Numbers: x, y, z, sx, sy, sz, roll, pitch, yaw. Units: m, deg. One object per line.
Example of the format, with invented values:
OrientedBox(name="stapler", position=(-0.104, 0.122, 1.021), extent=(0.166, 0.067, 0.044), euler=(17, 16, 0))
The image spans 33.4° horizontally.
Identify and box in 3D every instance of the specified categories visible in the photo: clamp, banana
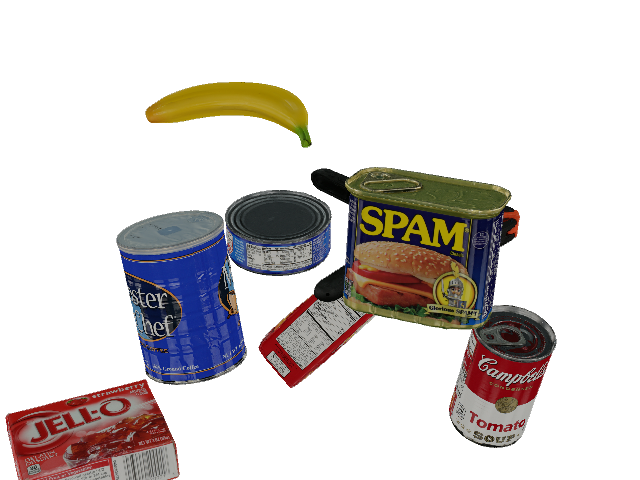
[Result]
OrientedBox(name="clamp", position=(0.087, -0.004, 1.040), extent=(0.210, 0.164, 0.036), euler=(3, -40, 5))
OrientedBox(name="banana", position=(-0.094, -0.147, 1.173), extent=(0.198, 0.037, 0.069), euler=(9, 45, 18))

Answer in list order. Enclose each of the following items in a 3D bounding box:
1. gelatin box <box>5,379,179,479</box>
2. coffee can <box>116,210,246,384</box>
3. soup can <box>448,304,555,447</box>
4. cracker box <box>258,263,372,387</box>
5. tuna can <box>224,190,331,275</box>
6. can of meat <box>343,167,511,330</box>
OrientedBox(name="gelatin box", position=(-0.136, 0.120, 0.630), extent=(0.089, 0.030, 0.073), euler=(-12, 26, -18))
OrientedBox(name="coffee can", position=(-0.133, 0.054, 1.032), extent=(0.103, 0.140, 0.103), euler=(-8, 19, 3))
OrientedBox(name="soup can", position=(0.149, 0.114, 0.890), extent=(0.068, 0.102, 0.068), euler=(7, 35, -5))
OrientedBox(name="cracker box", position=(0.041, 0.062, 1.259), extent=(0.214, 0.072, 0.164), euler=(-45, -5, 30))
OrientedBox(name="tuna can", position=(-0.034, -0.007, 0.862), extent=(0.086, 0.034, 0.086), euler=(0, 30, 0))
OrientedBox(name="can of meat", position=(0.065, 0.005, 0.685), extent=(0.102, 0.084, 0.057), euler=(11, 22, 19))
